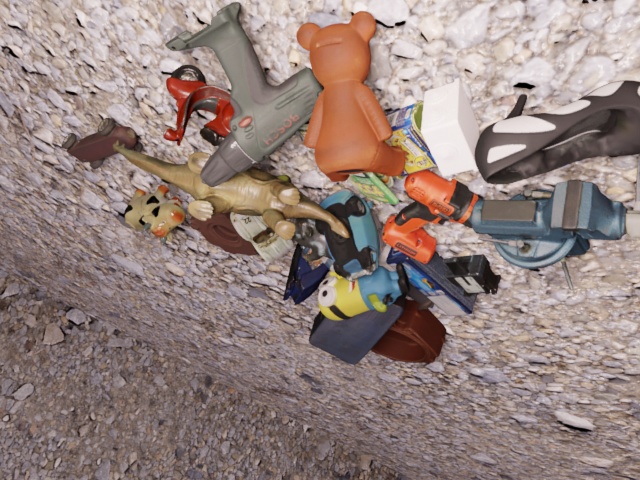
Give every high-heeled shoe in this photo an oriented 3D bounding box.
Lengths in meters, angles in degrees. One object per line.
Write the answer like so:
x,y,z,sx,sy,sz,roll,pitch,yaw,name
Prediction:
0.308,-0.103,0.607,0.249,0.145,0.086,14,150,22,high-heeled shoe

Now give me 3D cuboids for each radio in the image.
0.076,0.164,1.154,0.131,0.073,0.229,26,130,-7,radio

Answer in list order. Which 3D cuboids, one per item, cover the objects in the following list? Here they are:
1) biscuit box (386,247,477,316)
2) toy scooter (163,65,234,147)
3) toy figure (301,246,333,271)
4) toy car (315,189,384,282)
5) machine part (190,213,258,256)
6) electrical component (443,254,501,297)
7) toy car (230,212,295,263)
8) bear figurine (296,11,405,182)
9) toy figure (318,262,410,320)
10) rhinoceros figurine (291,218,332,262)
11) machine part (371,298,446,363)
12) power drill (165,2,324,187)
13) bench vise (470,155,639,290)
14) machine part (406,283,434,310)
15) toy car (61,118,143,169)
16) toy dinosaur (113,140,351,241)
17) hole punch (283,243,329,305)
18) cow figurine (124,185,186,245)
0.220,0.070,1.045,0.202,0.063,0.059,39,148,-24,biscuit box
-0.170,-0.186,0.842,0.184,0.135,0.075,27,149,-7,toy scooter
0.022,0.035,1.146,0.154,0.064,0.058,27,-165,-5,toy figure
0.069,-0.011,0.976,0.103,0.161,0.109,-10,165,-45,toy car
-0.204,-0.029,1.209,0.179,0.056,0.179,18,151,10,machine part
0.273,0.056,0.996,0.119,0.048,0.075,42,146,-27,electrical component
-0.116,-0.014,1.118,0.056,0.073,0.201,57,-177,38,toy car
0.037,-0.181,0.703,0.120,0.195,0.132,-7,175,22,bear figurine
0.080,0.100,1.008,0.180,0.082,0.089,-15,109,17,toy figure
-0.002,-0.003,1.065,0.190,0.073,0.112,29,160,8,rhinoceros figurine
0.181,0.215,1.291,0.201,0.087,0.201,-8,139,44,machine part
-0.123,-0.202,0.751,0.232,0.086,0.207,-28,112,12,power drill
0.344,-0.016,0.764,0.224,0.129,0.240,-10,158,32,bench vise
0.185,0.099,1.148,0.139,0.039,0.084,33,142,-10,machine part
-0.454,-0.200,1.118,0.202,0.053,0.089,-6,150,37,toy car
-0.166,-0.093,0.935,0.472,0.105,0.198,21,-170,1,toy dinosaur
-0.030,0.085,1.214,0.092,0.116,0.142,19,152,-6,hole punch
-0.377,-0.056,1.222,0.195,0.127,0.085,0,146,41,cow figurine
